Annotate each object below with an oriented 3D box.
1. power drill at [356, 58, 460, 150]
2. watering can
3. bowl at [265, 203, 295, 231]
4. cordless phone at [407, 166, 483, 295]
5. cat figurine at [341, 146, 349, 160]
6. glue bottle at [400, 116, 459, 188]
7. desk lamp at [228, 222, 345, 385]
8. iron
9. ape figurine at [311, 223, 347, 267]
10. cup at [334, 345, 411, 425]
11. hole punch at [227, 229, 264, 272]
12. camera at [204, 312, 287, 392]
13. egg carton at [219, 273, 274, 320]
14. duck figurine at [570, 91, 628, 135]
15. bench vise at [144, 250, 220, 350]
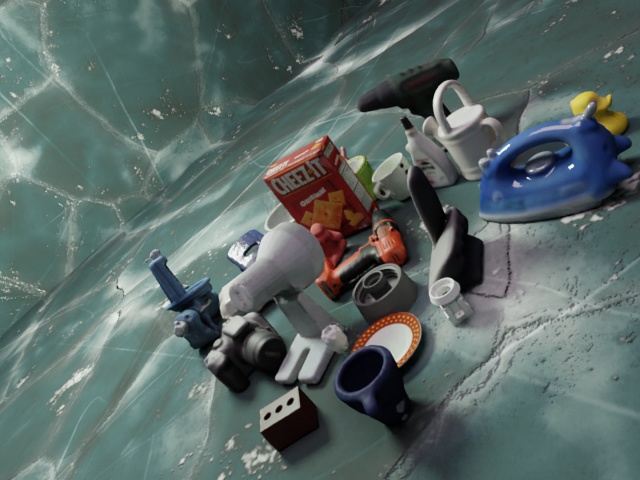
[{"bbox_3d":[0.225,-0.291,1.292,0.229,0.209,0.075,-32,25,14],"label":"power drill"},{"bbox_3d":[0.273,-0.217,1.113,0.172,0.194,0.101,-16,33,41],"label":"watering can"},{"bbox_3d":[-0.053,-0.055,1.433,0.167,0.075,0.167,-31,25,17],"label":"bowl"},{"bbox_3d":[0.178,-0.016,0.906,0.094,0.185,0.147,-26,27,27],"label":"cordless phone"},{"bbox_3d":[0.026,-0.196,1.515,0.127,0.118,0.067,-32,25,14],"label":"cat figurine"},{"bbox_3d":[0.210,-0.181,1.163,0.077,0.173,0.037,-7,40,50],"label":"glue bottle"},{"bbox_3d":[-0.052,0.104,0.984,0.117,0.214,0.203,-16,33,41],"label":"desk lamp"},{"bbox_3d":[0.342,-0.117,0.906,0.257,0.142,0.119,-19,31,38],"label":"iron"},{"bbox_3d":[0.011,0.004,1.218,0.078,0.092,0.076,-35,25,9],"label":"ape figurine"},{"bbox_3d":[0.081,0.209,0.759,0.091,0.095,0.117,-34,25,10],"label":"cup"},{"bbox_3d":[-0.157,0.034,1.403,0.109,0.091,0.100,-47,26,-18],"label":"hole punch"},{"bbox_3d":[-0.134,0.204,1.063,0.143,0.101,0.136,-48,26,-20],"label":"camera"},{"bbox_3d":[-0.158,0.119,1.284,0.150,0.069,0.107,-37,24,3],"label":"egg carton"},{"bbox_3d":[0.456,-0.210,0.976,0.104,0.086,0.077,-19,31,38],"label":"duck figurine"},{"bbox_3d":[-0.307,0.124,1.298,0.121,0.220,0.207,-40,24,-3],"label":"bench vise"}]
